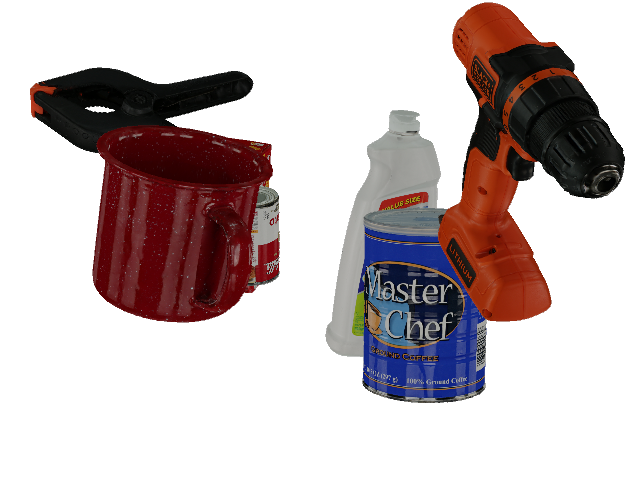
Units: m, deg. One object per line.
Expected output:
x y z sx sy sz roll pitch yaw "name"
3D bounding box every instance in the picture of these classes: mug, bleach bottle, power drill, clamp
-0.071 -0.004 0.566 0.093 0.081 0.117 -6 28 -38 "mug"
0.066 -0.007 1.090 0.102 0.251 0.068 1 18 -10 "bleach bottle"
0.131 -0.038 0.700 0.057 0.188 0.184 -7 42 -13 "power drill"
-0.131 -0.102 0.818 0.171 0.039 0.120 16 42 -2 "clamp"

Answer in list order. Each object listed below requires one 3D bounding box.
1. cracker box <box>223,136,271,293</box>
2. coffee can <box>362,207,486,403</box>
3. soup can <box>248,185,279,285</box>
-0.163 -0.040 1.534 0.164 0.214 0.072 9 22 10 "cracker box"
0.086 0.050 0.871 0.103 0.140 0.103 0 10 0 "coffee can"
-0.082 -0.007 1.260 0.068 0.102 0.068 1 25 -1 "soup can"
